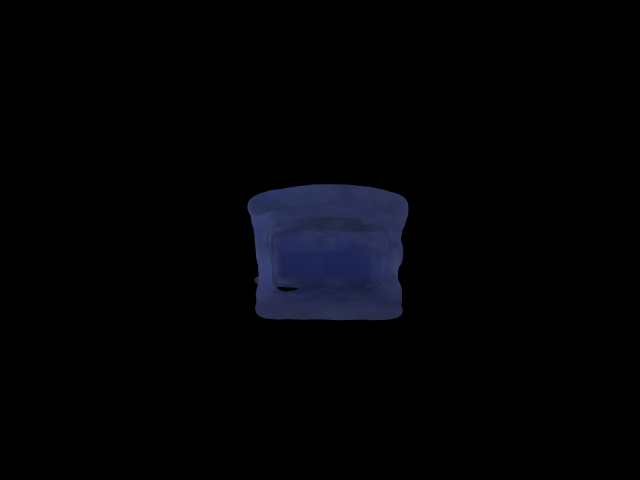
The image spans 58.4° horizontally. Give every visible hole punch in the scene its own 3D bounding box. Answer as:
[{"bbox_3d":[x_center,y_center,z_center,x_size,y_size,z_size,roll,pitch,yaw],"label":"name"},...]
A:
[{"bbox_3d":[0.004,0.001,0.400,0.108,0.091,0.101,0,13,0],"label":"hole punch"}]
